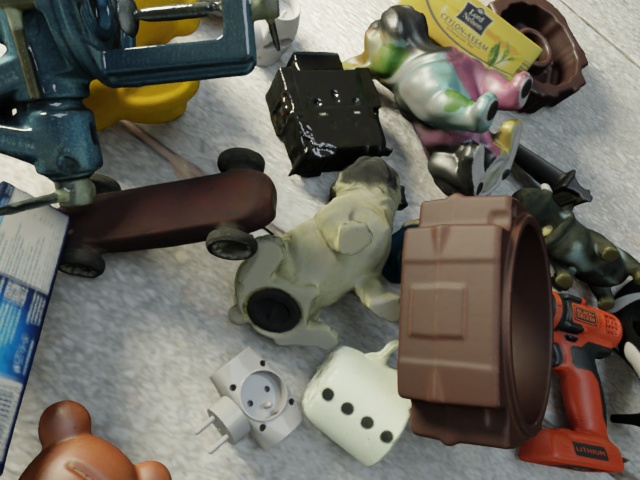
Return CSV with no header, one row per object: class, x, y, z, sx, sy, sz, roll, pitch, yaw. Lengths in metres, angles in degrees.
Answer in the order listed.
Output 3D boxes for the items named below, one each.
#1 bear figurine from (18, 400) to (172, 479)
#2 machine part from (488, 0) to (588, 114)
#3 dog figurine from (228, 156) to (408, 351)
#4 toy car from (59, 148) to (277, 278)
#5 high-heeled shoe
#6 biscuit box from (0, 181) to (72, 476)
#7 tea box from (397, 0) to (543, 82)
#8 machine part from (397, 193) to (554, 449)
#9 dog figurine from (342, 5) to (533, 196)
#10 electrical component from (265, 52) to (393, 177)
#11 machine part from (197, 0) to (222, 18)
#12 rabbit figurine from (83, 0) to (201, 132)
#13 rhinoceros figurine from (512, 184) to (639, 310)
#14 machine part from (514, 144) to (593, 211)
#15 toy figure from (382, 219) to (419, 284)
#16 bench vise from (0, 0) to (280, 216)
bear figurine,-0.197,0.216,0.341,0.120,0.132,0.196,36,42,-8
machine part,0.294,-0.264,0.763,0.179,0.056,0.179,8,68,-20
dog figurine,0.002,0.001,0.525,0.191,0.172,0.121,-79,156,-60
toy car,-0.130,-0.018,0.442,0.202,0.053,0.089,-9,63,15
high-heeled shoe,0.404,0.117,0.607,0.086,0.145,0.249,32,62,-10
biscuit box,-0.228,0.058,0.361,0.059,0.063,0.203,37,35,-40
tea box,0.177,-0.247,0.662,0.170,0.098,0.068,40,102,5
machine part,0.147,0.071,0.474,0.201,0.087,0.201,21,70,-57
dog figurine,0.122,-0.162,0.628,0.108,0.191,0.219,-34,52,-27
electrical component,0.006,-0.140,0.588,0.115,0.058,0.134,-10,75,-29
machine part,-0.157,-0.293,0.565,0.243,0.079,0.079,13,65,-19
rabbit figurine,-0.194,-0.168,0.497,0.162,0.122,0.173,29,75,-21
rhinoceros figurine,0.302,0.003,0.635,0.190,0.073,0.112,30,35,-20
machine part,0.276,-0.088,0.681,0.139,0.084,0.039,41,91,9
toy figure,0.132,0.003,0.587,0.154,0.058,0.064,-21,124,-29
bench vise,-0.147,-0.135,0.391,0.241,0.129,0.223,-5,92,2
